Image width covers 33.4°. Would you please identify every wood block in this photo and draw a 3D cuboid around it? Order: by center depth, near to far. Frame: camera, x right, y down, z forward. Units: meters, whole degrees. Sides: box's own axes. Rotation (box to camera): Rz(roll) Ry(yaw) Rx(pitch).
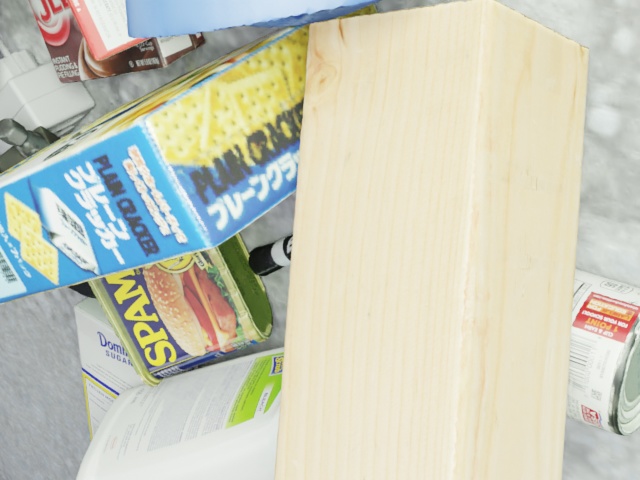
[{"bbox_3d":[0.048,0.016,0.449,0.091,0.090,0.206,1,86,41],"label":"wood block"}]

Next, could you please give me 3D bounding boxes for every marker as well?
[{"bbox_3d":[-0.004,0.001,0.622,0.121,0.020,0.020,-21,102,50],"label":"marker"}]

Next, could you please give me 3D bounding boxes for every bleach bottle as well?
[{"bbox_3d":[-0.041,0.117,0.660,0.251,0.102,0.068,-21,126,37],"label":"bleach bottle"}]

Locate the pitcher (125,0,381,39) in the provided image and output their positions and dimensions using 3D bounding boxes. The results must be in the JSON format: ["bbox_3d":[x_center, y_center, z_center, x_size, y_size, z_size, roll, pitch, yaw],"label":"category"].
[{"bbox_3d":[-0.021,-0.202,0.395,0.145,0.149,0.243,-127,26,-72],"label":"pitcher"}]

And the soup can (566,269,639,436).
[{"bbox_3d":[0.108,0.044,0.506,0.102,0.068,0.068,19,130,34],"label":"soup can"}]

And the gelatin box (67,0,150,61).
[{"bbox_3d":[-0.091,-0.144,0.551,0.030,0.089,0.073,-123,9,-72],"label":"gelatin box"}]

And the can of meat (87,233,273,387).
[{"bbox_3d":[-0.086,0.030,0.667,0.084,0.057,0.102,-21,105,14],"label":"can of meat"}]

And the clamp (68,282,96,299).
[{"bbox_3d":[-0.139,0.010,0.746,0.172,0.039,0.120,-22,97,47],"label":"clamp"}]

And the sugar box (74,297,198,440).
[{"bbox_3d":[-0.138,0.126,0.826,0.093,0.048,0.176,27,131,27],"label":"sugar box"}]

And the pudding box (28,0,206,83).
[{"bbox_3d":[-0.126,-0.143,0.619,0.114,0.039,0.090,0,117,43],"label":"pudding box"}]
